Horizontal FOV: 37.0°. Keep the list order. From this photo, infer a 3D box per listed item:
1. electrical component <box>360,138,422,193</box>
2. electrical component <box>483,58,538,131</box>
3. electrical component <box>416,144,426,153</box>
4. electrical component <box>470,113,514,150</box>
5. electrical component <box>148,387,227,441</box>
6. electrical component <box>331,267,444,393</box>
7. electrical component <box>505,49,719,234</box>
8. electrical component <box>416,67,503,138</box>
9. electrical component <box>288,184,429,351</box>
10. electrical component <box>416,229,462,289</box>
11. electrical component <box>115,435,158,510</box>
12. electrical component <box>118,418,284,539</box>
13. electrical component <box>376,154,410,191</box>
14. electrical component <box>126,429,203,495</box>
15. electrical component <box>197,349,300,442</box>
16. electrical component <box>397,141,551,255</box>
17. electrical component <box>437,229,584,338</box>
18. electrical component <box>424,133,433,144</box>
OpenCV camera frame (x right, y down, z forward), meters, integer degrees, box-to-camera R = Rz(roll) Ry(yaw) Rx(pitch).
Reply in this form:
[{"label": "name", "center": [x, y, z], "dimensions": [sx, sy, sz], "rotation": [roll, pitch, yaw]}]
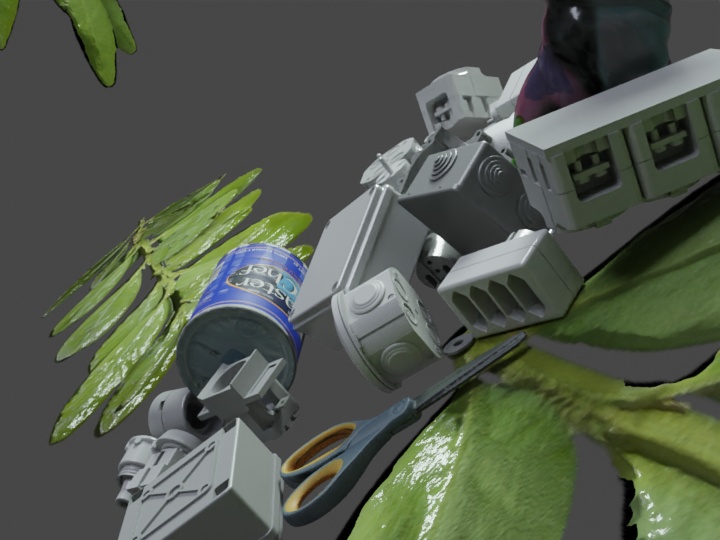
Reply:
[{"label": "electrical component", "center": [0.043, -0.095, 1.124], "dimensions": [0.080, 0.051, 0.080], "rotation": [-36, 16, 12]}, {"label": "electrical component", "center": [0.153, -0.157, 1.050], "dimensions": [0.076, 0.047, 0.083], "rotation": [-29, 19, 34]}, {"label": "electrical component", "center": [0.083, -0.108, 1.077], "dimensions": [0.040, 0.046, 0.040], "rotation": [-36, 16, 12]}, {"label": "electrical component", "center": [0.144, -0.119, 0.974], "dimensions": [0.079, 0.044, 0.077], "rotation": [-48, 18, -28]}, {"label": "electrical component", "center": [-0.151, 0.130, 0.949], "dimensions": [0.047, 0.055, 0.055], "rotation": [-20, 25, 41]}, {"label": "electrical component", "center": [0.019, 0.042, 0.759], "dimensions": [0.051, 0.080, 0.080], "rotation": [-31, 18, 14]}, {"label": "electrical component", "center": [0.181, -0.081, 0.679], "dimensions": [0.150, 0.061, 0.089], "rotation": [-22, 16, -2]}, {"label": "electrical component", "center": [0.106, -0.172, 1.106], "dimensions": [0.050, 0.055, 0.089], "rotation": [-26, -12, 41]}, {"label": "electrical component", "center": [0.000, 0.000, 0.878], "dimensions": [0.109, 0.056, 0.108], "rotation": [-33, 33, 60]}, {"label": "electrical component", "center": [0.066, -0.012, 0.872], "dimensions": [0.040, 0.040, 0.046], "rotation": [-30, 25, 32]}, {"label": "electrical component", "center": [-0.189, 0.177, 0.925], "dimensions": [0.048, 0.048, 0.062], "rotation": [-26, 27, 39]}, {"label": "electrical component", "center": [-0.110, 0.171, 0.740], "dimensions": [0.109, 0.056, 0.108], "rotation": [-37, 16, 9]}, {"label": "electrical component", "center": [0.041, -0.081, 1.043], "dimensions": [0.047, 0.076, 0.065], "rotation": [-38, 16, 7]}, {"label": "electrical component", "center": [-0.153, 0.164, 0.878], "dimensions": [0.066, 0.048, 0.055], "rotation": [-23, 31, 47]}, {"label": "electrical component", "center": [-0.086, 0.104, 0.853], "dimensions": [0.081, 0.063, 0.042], "rotation": [-24, 21, 43]}, {"label": "electrical component", "center": [0.091, -0.049, 0.812], "dimensions": [0.048, 0.100, 0.100], "rotation": [-59, 21, -16]}, {"label": "electrical component", "center": [0.109, -0.002, 0.730], "dimensions": [0.083, 0.047, 0.075], "rotation": [-20, 25, 50]}, {"label": "electrical component", "center": [0.087, -0.104, 1.030], "dimensions": [0.048, 0.062, 0.048], "rotation": [-36, 16, 12]}]
